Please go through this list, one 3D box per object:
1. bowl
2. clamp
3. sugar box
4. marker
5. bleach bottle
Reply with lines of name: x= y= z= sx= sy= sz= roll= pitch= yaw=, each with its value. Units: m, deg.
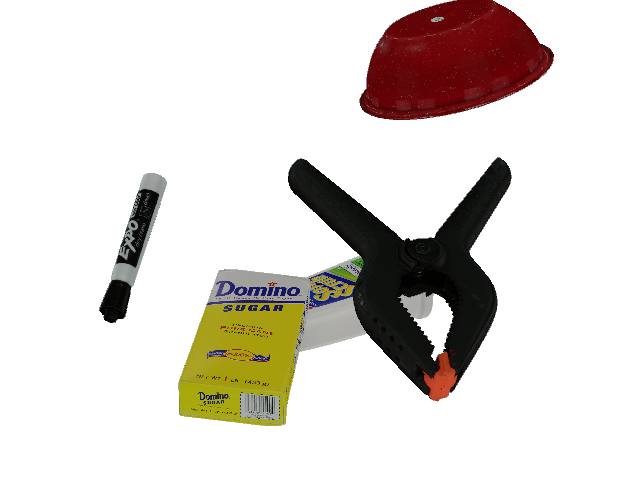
bowl: x=0.103 y=-0.155 z=0.865 sx=0.162 sy=0.055 sz=0.162 roll=-15 pitch=24 yaw=7
clamp: x=0.056 y=0.014 z=0.725 sx=0.164 sy=0.210 sz=0.036 roll=3 pitch=-43 yaw=-1
sugar box: x=-0.065 y=0.092 z=0.970 sx=0.093 sy=0.048 sz=0.176 roll=6 pitch=34 yaw=3
marker: x=-0.135 y=0.005 z=0.772 sx=0.020 sy=0.121 sz=0.020 roll=9 pitch=-31 yaw=5
bleach bottle: x=-0.001 y=0.082 z=1.199 sx=0.250 sy=0.068 sz=0.103 roll=-20 pitch=35 yaw=-27
